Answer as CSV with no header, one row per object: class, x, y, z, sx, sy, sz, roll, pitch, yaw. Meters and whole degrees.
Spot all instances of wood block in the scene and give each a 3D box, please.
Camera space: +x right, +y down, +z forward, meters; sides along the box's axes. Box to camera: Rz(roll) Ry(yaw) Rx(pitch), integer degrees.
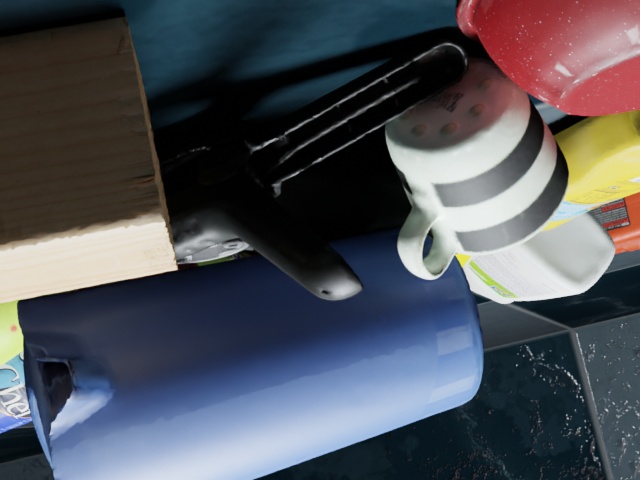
wood block,-0.170,-0.019,0.443,0.206,0.091,0.090,-10,167,-6

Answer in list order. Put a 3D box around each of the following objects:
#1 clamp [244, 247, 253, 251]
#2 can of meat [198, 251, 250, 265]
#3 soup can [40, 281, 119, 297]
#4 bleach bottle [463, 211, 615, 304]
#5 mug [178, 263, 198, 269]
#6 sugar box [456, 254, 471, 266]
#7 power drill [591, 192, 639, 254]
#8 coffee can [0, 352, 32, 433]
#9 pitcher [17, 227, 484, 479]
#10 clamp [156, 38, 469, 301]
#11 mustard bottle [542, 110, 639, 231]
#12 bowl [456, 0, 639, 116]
clamp,-0.005,0.001,0.764,0.172,0.120,0.039,-38,-163,21
can of meat,-0.106,0.036,0.861,0.102,0.057,0.084,-14,167,7
soup can,-0.162,-0.001,0.598,0.102,0.068,0.069,-3,165,-40
bleach bottle,0.170,0.011,0.970,0.068,0.102,0.251,-48,-177,-12
mug,-0.114,0.036,0.716,0.093,0.081,0.117,-39,-171,-25
sugar box,0.086,0.003,0.927,0.093,0.048,0.176,-11,169,-4
power drill,0.314,-0.026,0.987,0.185,0.057,0.187,-20,166,33
coffee can,-0.221,0.085,0.815,0.140,0.103,0.102,-21,168,4
pitcher,-0.040,0.073,0.606,0.242,0.145,0.149,-14,-154,-12
clamp,-0.038,-0.023,0.518,0.210,0.164,0.036,-11,127,30
mustard bottle,0.182,-0.048,0.746,0.096,0.058,0.192,-4,166,-33
bowl,0.146,-0.098,0.480,0.162,0.055,0.162,-11,168,-3
